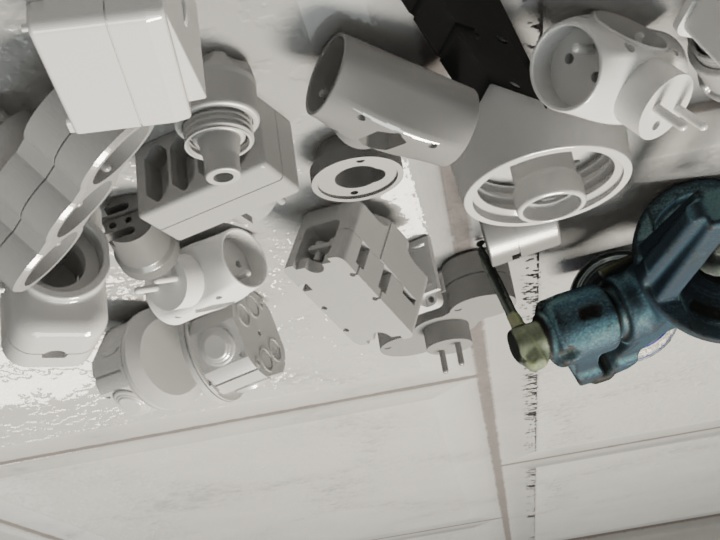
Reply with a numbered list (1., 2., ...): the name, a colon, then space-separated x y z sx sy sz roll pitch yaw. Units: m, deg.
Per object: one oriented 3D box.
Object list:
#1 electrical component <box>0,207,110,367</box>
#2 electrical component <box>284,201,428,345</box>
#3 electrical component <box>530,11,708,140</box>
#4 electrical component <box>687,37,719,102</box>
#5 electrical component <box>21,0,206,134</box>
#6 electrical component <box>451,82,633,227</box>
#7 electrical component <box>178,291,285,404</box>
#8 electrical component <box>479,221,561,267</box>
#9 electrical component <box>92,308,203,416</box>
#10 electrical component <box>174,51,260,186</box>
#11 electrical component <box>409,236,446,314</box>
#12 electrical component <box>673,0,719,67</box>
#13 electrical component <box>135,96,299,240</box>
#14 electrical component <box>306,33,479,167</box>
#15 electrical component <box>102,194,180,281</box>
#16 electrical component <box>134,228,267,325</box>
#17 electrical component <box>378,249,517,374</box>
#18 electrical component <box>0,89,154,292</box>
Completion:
1. electrical component: -0.180 0.003 0.630 0.054 0.095 0.059 2 155 -25
2. electrical component: 0.000 0.000 0.717 0.050 0.055 0.089 -11 136 36
3. electrical component: 0.137 -0.091 0.534 0.077 0.079 0.044 -7 131 -42
4. electrical component: 0.189 -0.118 0.552 0.048 0.048 0.062 -22 148 28
5. electrical component: -0.100 -0.107 0.441 0.061 0.061 0.096 -8 158 -4
6. electrical component: 0.106 -0.063 0.628 0.108 0.060 0.108 -8 158 -3
7. electrical component: -0.097 0.056 0.813 0.051 0.080 0.080 -23 154 18
8. electrical component: 0.102 -0.035 0.704 0.047 0.055 0.055 -15 157 6
9. electrical component: -0.161 0.072 0.826 0.051 0.080 0.080 -20 156 37
10. electrical component: -0.071 -0.073 0.534 0.043 0.062 0.043 -8 158 -3
11. electrical component: 0.027 0.010 0.799 0.081 0.042 0.064 -21 158 29
12. electrical component: 0.206 -0.128 0.485 0.100 0.048 0.099 2 131 -26
13. electrical component: -0.071 -0.050 0.612 0.083 0.047 0.076 -20 152 22
14. electrical component: 0.009 -0.084 0.557 0.077 0.043 0.079 19 169 -22
15. electrical component: -0.137 -0.021 0.666 0.040 0.040 0.046 -10 152 3
16. electrical component: -0.115 0.007 0.718 0.077 0.043 0.079 -24 171 33
17. electrical component: 0.068 0.044 0.852 0.052 0.073 0.138 9 151 -37
18. electrical component: -0.167 -0.056 0.545 0.138 0.074 0.052 -46 -177 36
